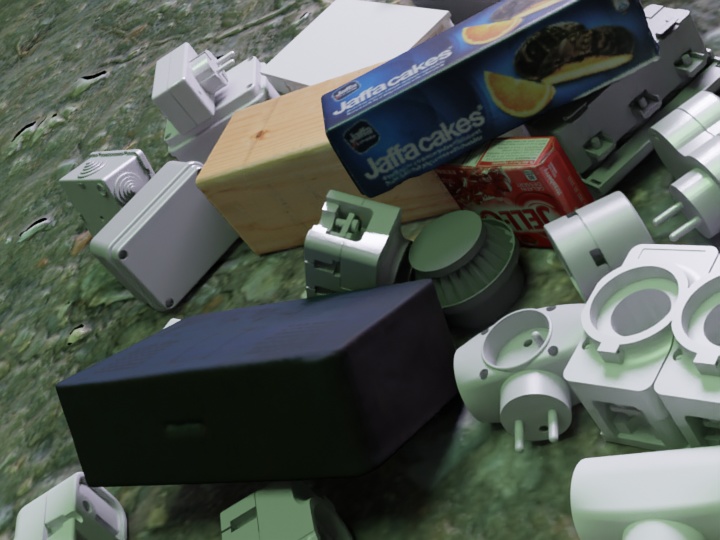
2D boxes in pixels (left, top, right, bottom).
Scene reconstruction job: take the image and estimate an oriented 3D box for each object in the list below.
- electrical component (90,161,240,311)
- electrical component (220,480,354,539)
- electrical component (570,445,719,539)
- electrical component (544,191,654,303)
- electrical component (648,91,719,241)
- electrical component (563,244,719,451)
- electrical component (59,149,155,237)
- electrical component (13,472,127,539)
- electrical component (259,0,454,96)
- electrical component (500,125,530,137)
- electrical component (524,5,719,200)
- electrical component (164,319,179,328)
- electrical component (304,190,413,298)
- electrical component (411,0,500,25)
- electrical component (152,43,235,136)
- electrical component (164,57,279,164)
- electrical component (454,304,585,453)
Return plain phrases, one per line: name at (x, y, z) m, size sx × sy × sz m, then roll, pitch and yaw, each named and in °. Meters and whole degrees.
electrical component at (-0.159, -0.030, 0.906) m, size 0.113 × 0.078 × 0.057 m, roll -49°, pitch 31°, yaw -17°
electrical component at (-0.035, 0.158, 0.570) m, size 0.056 × 0.050 × 0.089 m, roll -32°, pitch 32°, yaw 10°
electrical component at (0.133, 0.115, 0.463) m, size 0.077 × 0.044 × 0.079 m, roll -13°, pitch 40°, yaw 34°
electrical component at (0.138, -0.012, 0.611) m, size 0.047 × 0.055 × 0.055 m, roll -29°, pitch 33°, yaw 7°
electrical component at (0.196, -0.043, 0.592) m, size 0.074 × 0.052 × 0.138 m, roll -36°, pitch 32°, yaw 4°
electrical component at (0.181, 0.037, 0.496) m, size 0.150 × 0.061 × 0.089 m, roll 4°, pitch 51°, yaw 47°
electrical component at (-0.220, -0.060, 0.987) m, size 0.100 × 0.099 × 0.048 m, roll 4°, pitch 39°, yaw 47°
electrical component at (-0.188, 0.185, 0.686) m, size 0.059 × 0.053 × 0.095 m, roll -33°, pitch 32°, yaw 8°
electrical component at (0.005, -0.175, 0.943) m, size 0.105 × 0.060 × 0.186 m, roll -45°, pitch 33°, yaw -11°
electrical component at (0.104, -0.125, 0.746) m, size 0.062 × 0.096 × 0.061 m, roll 12°, pitch 58°, yaw 51°
electrical component at (0.169, -0.110, 0.694) m, size 0.121 × 0.063 × 0.079 m, roll -42°, pitch 32°, yaw -7°
electrical component at (-0.148, 0.081, 0.784) m, size 0.076 × 0.047 × 0.083 m, roll 5°, pitch 52°, yaw 48°
electrical component at (0.000, 0.000, 0.693) m, size 0.056 × 0.089 × 0.050 m, roll 16°, pitch 53°, yaw 12°
electrical component at (0.084, -0.260, 0.937) m, size 0.100 × 0.100 × 0.048 m, roll 3°, pitch 63°, yaw 47°
electrical component at (-0.148, -0.179, 1.001) m, size 0.076 × 0.047 × 0.083 m, roll -30°, pitch 33°, yaw 13°
electrical component at (-0.129, -0.146, 1.042) m, size 0.113 × 0.057 × 0.078 m, roll -28°, pitch 33°, yaw 15°
electrical component at (0.092, 0.063, 0.569) m, size 0.077 × 0.044 × 0.079 m, roll -22°, pitch 35°, yaw 25°
